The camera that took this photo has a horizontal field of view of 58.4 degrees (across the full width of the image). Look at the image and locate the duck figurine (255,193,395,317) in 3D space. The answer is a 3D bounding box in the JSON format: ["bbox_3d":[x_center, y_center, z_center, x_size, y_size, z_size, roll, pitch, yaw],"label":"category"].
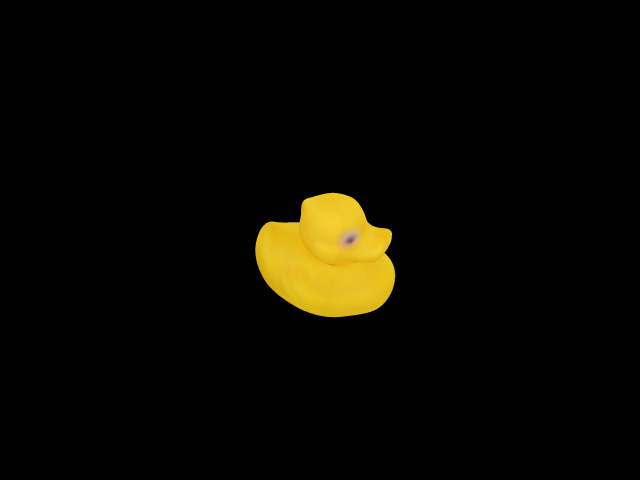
[{"bbox_3d":[0.004,0.001,0.400,0.104,0.086,0.077,15,55,11],"label":"duck figurine"}]
